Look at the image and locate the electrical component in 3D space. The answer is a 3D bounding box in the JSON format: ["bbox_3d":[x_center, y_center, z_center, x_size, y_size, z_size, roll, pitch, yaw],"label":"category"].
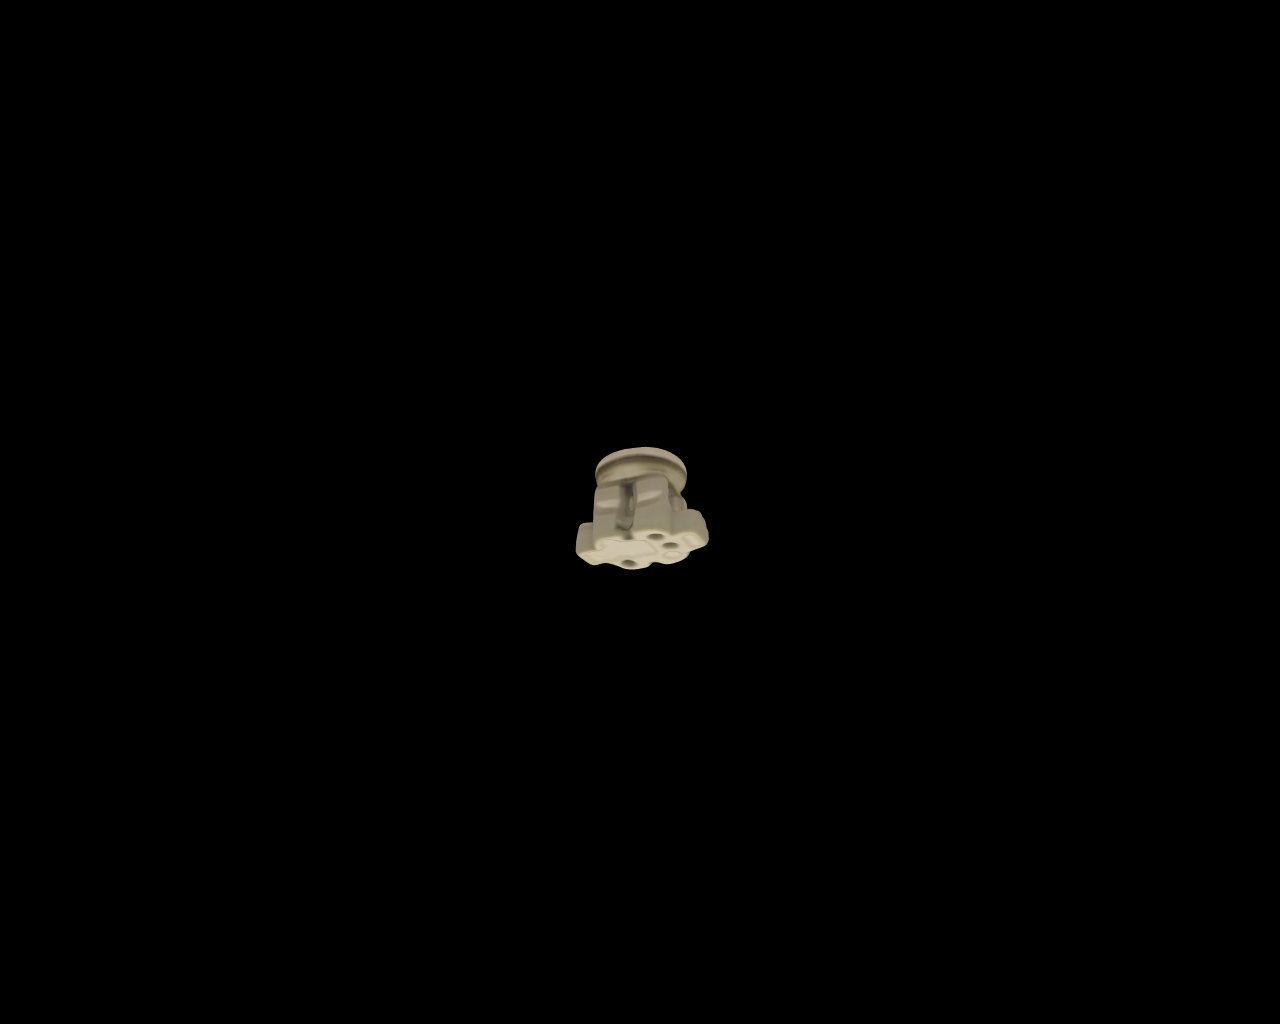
[{"bbox_3d":[0.001,-0.003,0.650,0.078,0.057,0.058,-10,-28,20],"label":"electrical component"}]
